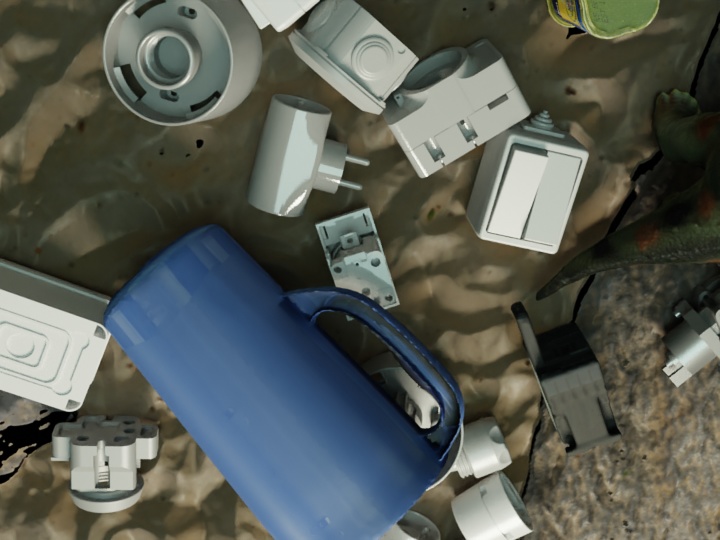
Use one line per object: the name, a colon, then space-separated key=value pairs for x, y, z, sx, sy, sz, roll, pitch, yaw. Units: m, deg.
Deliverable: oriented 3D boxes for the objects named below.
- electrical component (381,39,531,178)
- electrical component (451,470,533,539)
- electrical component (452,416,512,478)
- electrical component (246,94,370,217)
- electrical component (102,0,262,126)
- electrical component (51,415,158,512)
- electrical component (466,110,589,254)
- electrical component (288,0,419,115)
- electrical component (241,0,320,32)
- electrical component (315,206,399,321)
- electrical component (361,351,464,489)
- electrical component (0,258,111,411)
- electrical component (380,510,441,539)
electrical component: x=0.063 y=-0.117 z=0.751 sx=0.089 sy=0.050 sz=0.055 roll=-31 pitch=119 yaw=6
electrical component: x=0.107 y=0.199 z=0.878 sx=0.047 sy=0.055 sz=0.055 roll=-31 pitch=110 yaw=11
electrical component: x=0.087 y=0.146 z=0.862 sx=0.062 sy=0.043 sz=0.043 roll=-22 pitch=111 yaw=4
electrical component: x=-0.034 y=-0.077 z=0.764 sx=0.079 sy=0.044 sz=0.077 roll=14 pitch=109 yaw=-10
electrical component: x=-0.122 y=-0.146 z=0.733 sx=0.099 sy=0.064 sz=0.099 roll=3 pitch=108 yaw=8
electrical component: x=-0.196 y=0.149 z=0.830 sx=0.078 sy=0.058 sz=0.057 roll=2 pitch=108 yaw=-6
electrical component: x=0.122 y=-0.066 z=0.774 sx=0.062 sy=0.061 sz=0.096 roll=11 pitch=109 yaw=-9
electrical component: x=-0.004 y=-0.146 z=0.723 sx=0.080 sy=0.080 sz=0.051 roll=38 pitch=99 yaw=-17
electrical component: x=-0.066 y=-0.209 z=0.702 sx=0.061 sy=0.061 sz=0.096 roll=-38 pitch=109 yaw=9
electrical component: x=0.000 y=0.000 z=0.787 sx=0.042 sy=0.063 sz=0.081 roll=-19 pitch=110 yaw=0
electrical component: x=0.031 y=0.115 z=0.830 sx=0.099 sy=0.064 sz=0.099 roll=3 pitch=114 yaw=7
electrical component: x=-0.243 y=0.044 z=0.785 sx=0.113 sy=0.057 sz=0.078 roll=21 pitch=108 yaw=-12
electrical component: x=0.036 y=0.250 z=0.878 sx=0.043 sy=0.079 sz=0.077 roll=17 pitch=109 yaw=-24
